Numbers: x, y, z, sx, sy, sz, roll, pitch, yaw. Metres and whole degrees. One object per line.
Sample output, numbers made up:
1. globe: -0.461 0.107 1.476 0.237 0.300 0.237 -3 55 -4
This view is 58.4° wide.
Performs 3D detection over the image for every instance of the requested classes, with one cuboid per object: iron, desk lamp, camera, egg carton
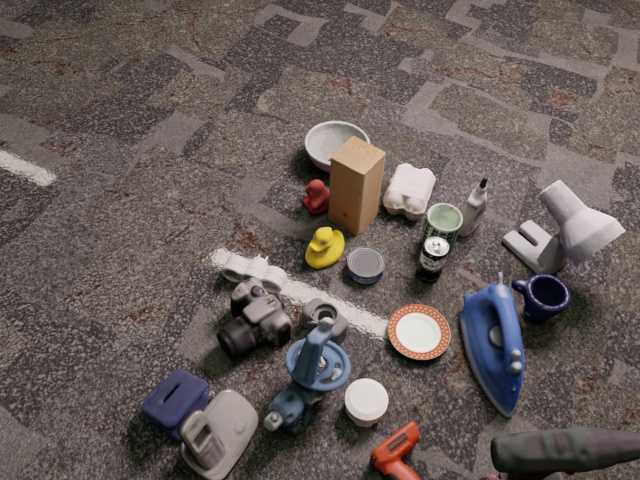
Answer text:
1. iron: 0.355 0.196 1.111 0.118 0.141 0.258 -1 52 -3
2. desk lamp: 0.520 -0.015 1.235 0.118 0.214 0.202 -29 58 -22
3. camera: -0.145 0.160 1.146 0.137 0.101 0.142 -32 59 -24
4. egg carton: 0.217 -0.121 1.398 0.107 0.069 0.150 16 53 10

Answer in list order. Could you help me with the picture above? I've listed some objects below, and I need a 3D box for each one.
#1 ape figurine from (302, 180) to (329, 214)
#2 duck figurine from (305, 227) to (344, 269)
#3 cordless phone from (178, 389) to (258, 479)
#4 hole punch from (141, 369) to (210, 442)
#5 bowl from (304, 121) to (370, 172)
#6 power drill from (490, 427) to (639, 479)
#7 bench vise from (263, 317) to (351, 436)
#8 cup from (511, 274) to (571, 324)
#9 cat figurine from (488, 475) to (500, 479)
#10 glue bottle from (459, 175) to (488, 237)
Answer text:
1. ape figurine: -0.008 -0.109 1.366 0.076 0.092 0.078 8 52 5
2. duck figurine: 0.012 0.005 1.282 0.077 0.086 0.105 37 59 24
3. cordless phone: -0.177 0.313 0.971 0.094 0.185 0.148 23 55 15
4. hole punch: -0.264 0.294 1.043 0.101 0.091 0.109 29 56 19
5. bowl: 0.042 -0.225 1.470 0.167 0.075 0.167 1 52 -1
6. power drill: 0.385 0.364 0.938 0.229 0.208 0.075 0 52 -2
7. bench vise: -0.014 0.243 1.010 0.121 0.220 0.207 15 53 10
8. cup: 0.449 0.128 1.197 0.117 0.095 0.092 20 54 13
9. cat figurine: 0.306 0.451 0.925 0.067 0.118 0.127 -4 52 -5
10. glue bottle: 0.356 -0.084 1.309 0.037 0.173 0.078 34 58 22
